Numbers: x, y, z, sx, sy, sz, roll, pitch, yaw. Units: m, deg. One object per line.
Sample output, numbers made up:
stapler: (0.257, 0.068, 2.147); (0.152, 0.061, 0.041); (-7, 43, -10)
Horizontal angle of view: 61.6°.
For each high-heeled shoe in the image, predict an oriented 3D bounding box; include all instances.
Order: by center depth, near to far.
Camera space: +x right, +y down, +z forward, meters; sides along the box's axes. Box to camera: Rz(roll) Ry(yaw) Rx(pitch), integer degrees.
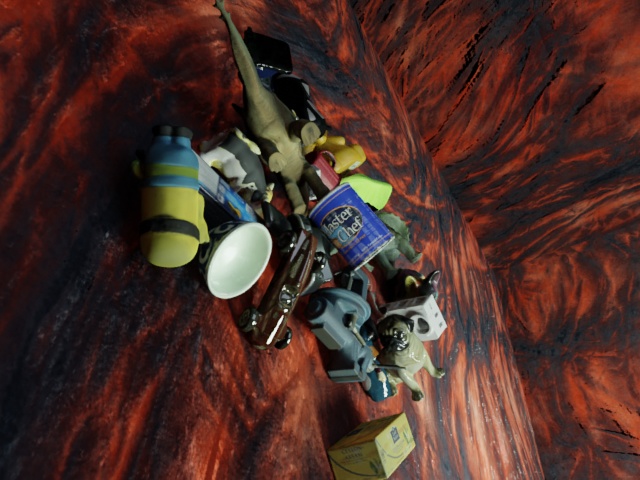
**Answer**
high-heeled shoe: (-0.068, -0.316, 1.235); (0.249, 0.086, 0.145); (45, 26, 19)

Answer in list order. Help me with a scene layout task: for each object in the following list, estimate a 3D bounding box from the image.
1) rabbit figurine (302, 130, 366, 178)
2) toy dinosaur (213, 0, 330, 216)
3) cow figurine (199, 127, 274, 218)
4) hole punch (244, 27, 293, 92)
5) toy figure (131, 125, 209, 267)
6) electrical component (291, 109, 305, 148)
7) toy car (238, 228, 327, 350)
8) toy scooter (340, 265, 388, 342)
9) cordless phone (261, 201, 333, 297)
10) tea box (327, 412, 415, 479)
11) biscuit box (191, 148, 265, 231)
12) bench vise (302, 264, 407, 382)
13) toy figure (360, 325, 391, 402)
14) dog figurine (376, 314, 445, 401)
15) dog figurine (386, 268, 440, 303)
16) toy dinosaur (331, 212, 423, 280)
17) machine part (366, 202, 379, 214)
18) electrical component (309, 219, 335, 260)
rabbit figurine: (0.004, -0.225, 1.331); (0.173, 0.122, 0.162); (57, 30, 12)
toy dinosaur: (-0.088, -0.201, 0.978); (0.199, 0.105, 0.470); (49, -17, 38)
cow figurine: (-0.125, -0.108, 0.912); (0.167, 0.098, 0.068); (54, 19, -28)
hole punch: (-0.133, -0.395, 1.207); (0.116, 0.092, 0.142); (12, 55, -27)
toy figure: (-0.194, -0.056, 0.682); (0.089, 0.082, 0.180); (-2, 94, -77)
electrical component: (-0.084, -0.230, 1.130); (0.078, 0.102, 0.045); (80, 10, -48)
toy car: (-0.053, 0.076, 0.844); (0.089, 0.053, 0.202); (37, 71, -31)
toy scooter: (0.108, 0.138, 1.226); (0.135, 0.075, 0.184); (4, 68, -65)
cordless phone: (-0.050, 0.014, 0.925); (0.184, 0.089, 0.146); (48, 26, -68)
tea box: (0.094, 0.366, 0.948); (0.169, 0.098, 0.068); (4, 65, -67)
biscuit box: (-0.164, -0.054, 0.818); (0.202, 0.063, 0.059); (47, 29, -40)
bench vise: (0.060, 0.144, 1.042); (0.223, 0.129, 0.241); (41, 45, -28)
toy figure: (0.103, 0.255, 1.117); (0.058, 0.064, 0.154); (-16, 84, -58)
dog figurine: (0.159, 0.233, 1.164); (0.121, 0.172, 0.190); (-44, 112, -36)
dog figurine: (0.243, 0.120, 1.378); (0.219, 0.108, 0.192); (90, -10, -57)
toy dinosaur: (0.120, -0.007, 1.350); (0.404, 0.131, 0.192); (19, 31, -50)
machine part: (0.068, -0.055, 1.253); (0.084, 0.139, 0.039); (44, -40, 48)
electrical component: (-0.002, -0.003, 1.148); (0.074, 0.048, 0.119); (43, 33, -43)
